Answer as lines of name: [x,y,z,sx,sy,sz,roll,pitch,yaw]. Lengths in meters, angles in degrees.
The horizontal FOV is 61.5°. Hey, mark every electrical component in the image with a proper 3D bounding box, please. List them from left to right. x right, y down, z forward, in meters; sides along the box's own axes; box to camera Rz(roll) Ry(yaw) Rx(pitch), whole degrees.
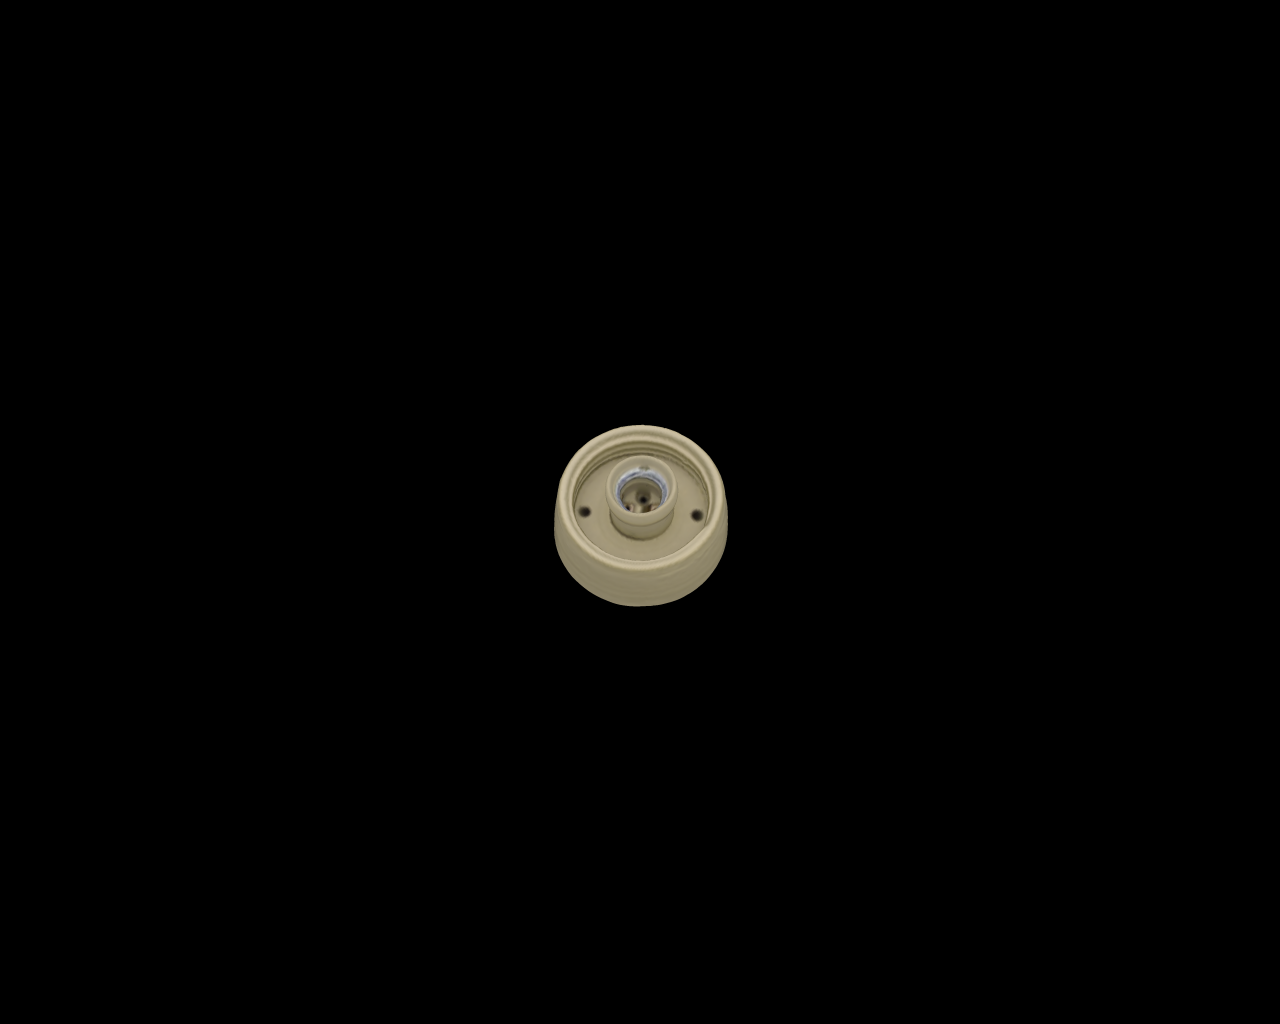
electrical component: [0.001,-0.003,0.650,0.108,0.108,0.060,0,-27,0]
